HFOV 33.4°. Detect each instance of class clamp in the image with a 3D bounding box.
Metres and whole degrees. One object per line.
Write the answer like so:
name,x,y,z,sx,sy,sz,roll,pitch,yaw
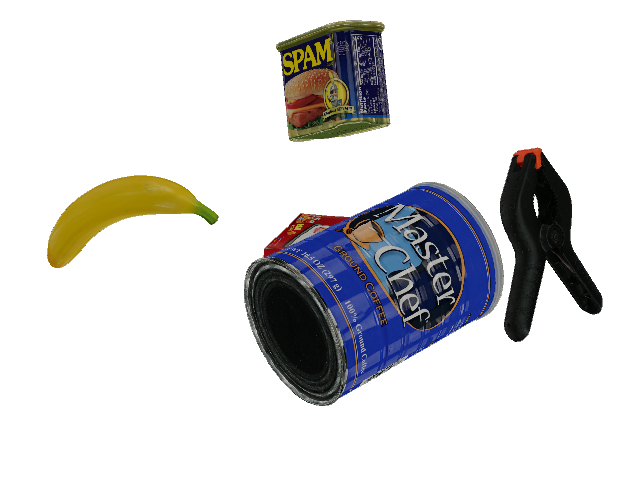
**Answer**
clamp,0.194,0.006,0.963,0.120,0.171,0.039,-25,9,-40

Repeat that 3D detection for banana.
banana,-0.193,-0.021,0.999,0.198,0.069,0.037,-14,18,28

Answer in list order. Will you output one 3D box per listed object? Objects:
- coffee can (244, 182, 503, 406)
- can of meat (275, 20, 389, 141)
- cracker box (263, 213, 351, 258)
coffee can,0.035,0.033,0.704,0.140,0.103,0.103,-25,14,-31
can of meat,0.011,-0.131,0.898,0.057,0.084,0.102,-5,-1,-38
cracker box,0.061,0.028,1.133,0.214,0.072,0.164,5,15,11
